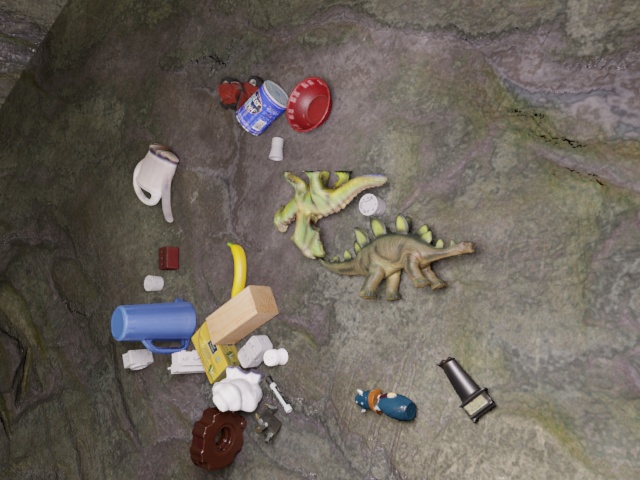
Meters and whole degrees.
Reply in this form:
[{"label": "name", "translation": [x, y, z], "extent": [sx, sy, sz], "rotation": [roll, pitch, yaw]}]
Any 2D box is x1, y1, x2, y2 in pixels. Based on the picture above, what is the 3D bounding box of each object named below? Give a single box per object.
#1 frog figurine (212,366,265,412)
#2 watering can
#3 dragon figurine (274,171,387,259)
[{"label": "frog figurine", "translation": [-0.237, 0.436, 1.432], "extent": [0.137, 0.120, 0.162], "rotation": [28, 26, 1]}, {"label": "watering can", "translation": [-0.576, -0.219, 1.861], "extent": [0.103, 0.222, 0.352], "rotation": [14, 17, -49]}, {"label": "dragon figurine", "translation": [0.004, -0.069, 1.374], "extent": [0.122, 0.242, 0.411], "rotation": [1, 7, -42]}]
